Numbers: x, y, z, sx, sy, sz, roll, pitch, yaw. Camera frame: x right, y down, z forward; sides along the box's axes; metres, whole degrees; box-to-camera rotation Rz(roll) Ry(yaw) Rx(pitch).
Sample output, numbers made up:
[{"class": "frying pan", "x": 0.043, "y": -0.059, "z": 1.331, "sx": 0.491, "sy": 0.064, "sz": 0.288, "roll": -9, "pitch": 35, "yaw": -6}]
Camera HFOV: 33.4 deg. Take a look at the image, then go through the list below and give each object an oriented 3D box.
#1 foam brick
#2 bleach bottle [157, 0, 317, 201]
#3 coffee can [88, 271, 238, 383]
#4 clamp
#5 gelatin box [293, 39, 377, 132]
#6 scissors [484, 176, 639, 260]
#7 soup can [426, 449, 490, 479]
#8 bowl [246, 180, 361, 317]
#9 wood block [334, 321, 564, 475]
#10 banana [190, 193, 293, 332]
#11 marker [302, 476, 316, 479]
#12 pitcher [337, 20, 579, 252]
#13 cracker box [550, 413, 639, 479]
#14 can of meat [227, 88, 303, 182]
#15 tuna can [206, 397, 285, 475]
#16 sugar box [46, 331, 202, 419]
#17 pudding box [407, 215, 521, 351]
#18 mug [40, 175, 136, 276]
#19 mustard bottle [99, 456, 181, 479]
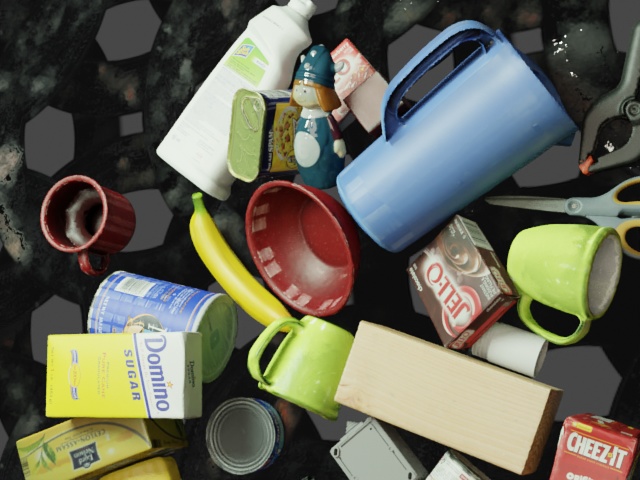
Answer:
[{"class": "foam brick", "x": 0.071, "y": -0.143, "z": 1.182, "sx": 0.053, "sy": 0.078, "sz": 0.051, "roll": -40, "pitch": 68, "yaw": 10}, {"class": "bleach bottle", "x": -0.082, "y": -0.176, "z": 1.255, "sx": 0.103, "sy": 0.068, "sz": 0.251, "roll": 37, "pitch": 94, "yaw": 22}, {"class": "coffee can", "x": -0.180, "y": 0.099, "z": 1.227, "sx": 0.140, "sy": 0.102, "sz": 0.103, "roll": 11, "pitch": 86, "yaw": 22}, {"class": "clamp", "x": 0.323, "y": -0.143, "z": 1.104, "sx": 0.171, "sy": 0.039, "sz": 0.120, "roll": -41, "pitch": 69, "yaw": 11}, {"class": "gelatin box", "x": 0.023, "y": -0.175, "z": 1.230, "sx": 0.089, "sy": 0.030, "sz": 0.073, "roll": -41, "pitch": 70, "yaw": 10}, {"class": "scissors", "x": 0.277, "y": -0.017, "z": 1.115, "sx": 0.202, "sy": 0.016, "sz": 0.096, "roll": -10, "pitch": 78, "yaw": 20}, {"class": "soup can", "x": 0.126, "y": 0.275, "z": 1.097, "sx": 0.068, "sy": 0.068, "sz": 0.102, "roll": 40, "pitch": 93, "yaw": 22}, {"class": "bowl", "x": -0.008, "y": 0.001, "z": 1.178, "sx": 0.162, "sy": 0.055, "sz": 0.162, "roll": 25, "pitch": 129, "yaw": 35}, {"class": "wood block", "x": 0.133, "y": 0.162, "z": 1.103, "sx": 0.206, "sy": 0.090, "sz": 0.091, "roll": 18, "pitch": 88, "yaw": 23}, {"class": "banana", "x": -0.097, "y": 0.038, "z": 1.227, "sx": 0.037, "sy": 0.070, "sz": 0.198, "roll": -34, "pitch": 74, "yaw": -18}, {"class": "marker", "x": -0.055, "y": 0.295, "z": 1.193, "sx": 0.121, "sy": 0.020, "sz": 0.020, "roll": -29, "pitch": 73, "yaw": 15}, {"class": "pitcher", "x": 0.132, "y": -0.104, "z": 1.121, "sx": 0.243, "sy": 0.144, "sz": 0.149, "roll": -38, "pitch": 73, "yaw": 15}, {"class": "cracker box", "x": 0.239, "y": 0.274, "z": 1.005, "sx": 0.072, "sy": 0.164, "sz": 0.214, "roll": 17, "pitch": 88, "yaw": 20}, {"class": "can of meat", "x": -0.053, "y": -0.121, "z": 1.206, "sx": 0.058, "sy": 0.083, "sz": 0.102, "roll": 24, "pitch": 114, "yaw": 44}, {"class": "tuna can", "x": -0.084, "y": 0.221, "z": 1.208, "sx": 0.086, "sy": 0.033, "sz": 0.086, "roll": -3, "pitch": 80, "yaw": 21}, {"class": "sugar box", "x": -0.213, "y": 0.147, "z": 1.157, "sx": 0.176, "sy": 0.048, "sz": 0.093, "roll": -5, "pitch": 82, "yaw": 25}, {"class": "pudding box", "x": 0.148, "y": 0.045, "z": 1.111, "sx": 0.090, "sy": 0.039, "sz": 0.113, "roll": -50, "pitch": 43, "yaw": 29}, {"class": "mug", "x": -0.275, "y": -0.014, "z": 1.293, "sx": 0.093, "sy": 0.081, "sz": 0.117, "roll": -13, "pitch": 77, "yaw": 19}, {"class": "mustard bottle", "x": -0.187, "y": 0.351, "z": 1.214, "sx": 0.096, "sy": 0.058, "sz": 0.191, "roll": -22, "pitch": 75, "yaw": 14}]
